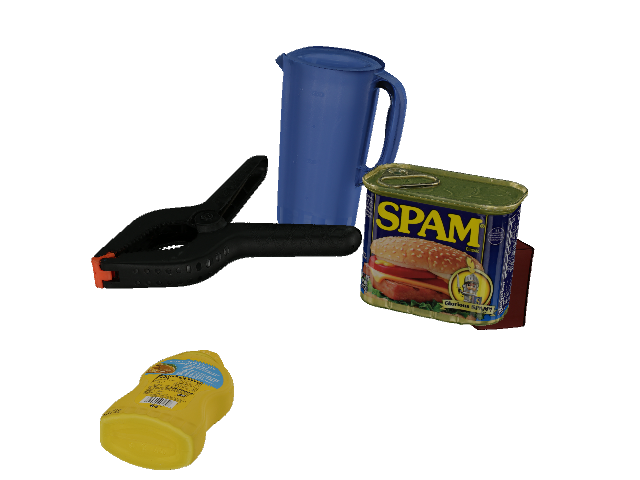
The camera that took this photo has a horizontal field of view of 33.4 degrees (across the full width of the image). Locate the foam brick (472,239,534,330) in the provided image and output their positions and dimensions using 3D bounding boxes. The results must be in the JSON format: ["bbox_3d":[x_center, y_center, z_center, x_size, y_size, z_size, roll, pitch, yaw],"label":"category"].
[{"bbox_3d":[0.156,0.036,0.975,0.051,0.078,0.053,-6,20,-23],"label":"foam brick"}]

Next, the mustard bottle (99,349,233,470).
[{"bbox_3d":[-0.140,0.158,1.071,0.096,0.058,0.191,7,20,13],"label":"mustard bottle"}]

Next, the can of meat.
[{"bbox_3d":[0.076,0.003,0.687,0.102,0.084,0.057,12,23,21],"label":"can of meat"}]

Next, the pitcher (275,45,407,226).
[{"bbox_3d":[0.015,-0.127,1.409,0.144,0.243,0.149,-2,23,-19],"label":"pitcher"}]

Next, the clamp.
[{"bbox_3d":[-0.093,-0.011,0.890,0.209,0.036,0.165,-16,35,-20],"label":"clamp"}]
